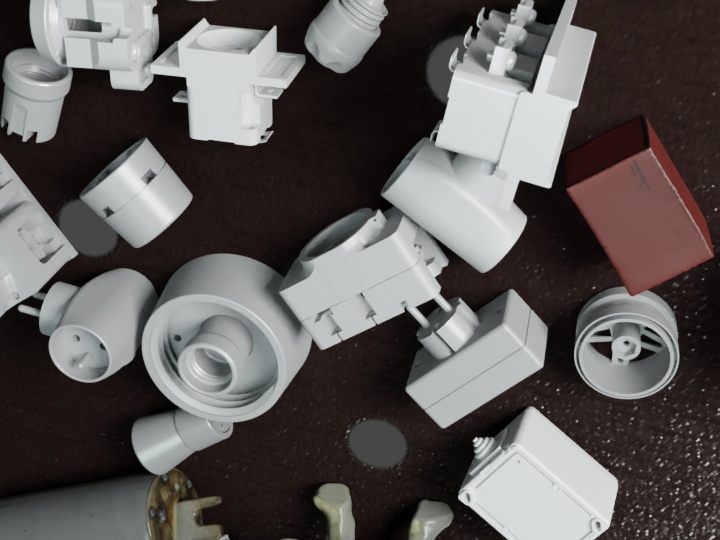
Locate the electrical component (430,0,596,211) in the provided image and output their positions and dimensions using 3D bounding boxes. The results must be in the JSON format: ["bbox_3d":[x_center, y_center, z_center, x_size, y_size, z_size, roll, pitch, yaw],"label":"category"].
[{"bbox_3d":[0.080,-0.094,0.554,0.063,0.121,0.078,18,121,7],"label":"electrical component"}]

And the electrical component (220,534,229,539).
[{"bbox_3d":[-0.111,0.231,0.827,0.040,0.040,0.046,-3,112,15],"label":"electrical component"}]

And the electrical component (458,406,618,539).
[{"bbox_3d":[0.114,0.138,0.711,0.096,0.061,0.061,41,120,0],"label":"electrical component"}]

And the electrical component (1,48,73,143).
[{"bbox_3d":[-0.202,-0.107,0.665,0.040,0.040,0.046,25,127,0],"label":"electrical component"}]

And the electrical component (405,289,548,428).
[{"bbox_3d":[0.061,0.043,0.676,0.083,0.047,0.075,-37,104,28],"label":"electrical component"}]

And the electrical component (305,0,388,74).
[{"bbox_3d":[-0.002,-0.141,0.599,0.035,0.035,0.061,38,118,-8],"label":"electrical component"}]

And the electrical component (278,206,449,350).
[{"bbox_3d":[0.000,0.000,0.666,0.089,0.050,0.055,-26,109,25],"label":"electrical component"}]

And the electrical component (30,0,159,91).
[{"bbox_3d":[-0.153,-0.146,0.622,0.057,0.058,0.078,5,119,8],"label":"electrical component"}]

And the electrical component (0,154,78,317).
[{"bbox_3d":[-0.304,-0.001,0.736,0.186,0.060,0.105,-26,109,25],"label":"electrical component"}]

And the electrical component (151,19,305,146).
[{"bbox_3d":[-0.076,-0.109,0.632,0.081,0.042,0.063,8,123,10],"label":"electrical component"}]

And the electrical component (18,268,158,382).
[{"bbox_3d":[-0.186,0.031,0.714,0.079,0.077,0.044,16,121,6],"label":"electrical component"}]

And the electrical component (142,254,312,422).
[{"bbox_3d":[-0.091,0.050,0.711,0.108,0.060,0.108,6,119,11],"label":"electrical component"}]

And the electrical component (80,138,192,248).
[{"bbox_3d":[-0.139,-0.047,0.674,0.055,0.055,0.047,-32,110,27],"label":"electrical component"}]

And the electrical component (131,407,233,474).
[{"bbox_3d":[-0.124,0.114,0.766,0.065,0.044,0.044,-26,109,20],"label":"electrical component"}]

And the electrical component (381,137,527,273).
[{"bbox_3d":[0.066,-0.050,0.627,0.077,0.043,0.079,37,120,-8],"label":"electrical component"}]
